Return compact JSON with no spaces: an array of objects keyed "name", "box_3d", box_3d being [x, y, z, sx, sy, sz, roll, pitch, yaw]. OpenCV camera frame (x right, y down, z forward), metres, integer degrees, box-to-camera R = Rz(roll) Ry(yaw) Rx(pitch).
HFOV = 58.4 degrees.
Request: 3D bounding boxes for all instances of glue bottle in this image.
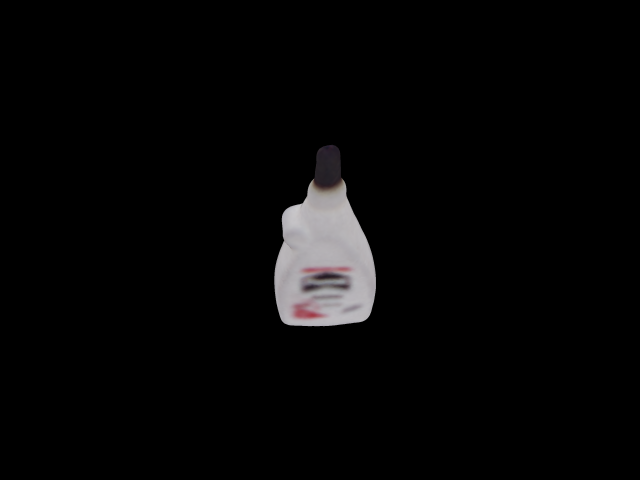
[{"name":"glue bottle","box_3d":[0.004,0.001,0.400,0.078,0.173,0.037,-6,50,-4]}]
